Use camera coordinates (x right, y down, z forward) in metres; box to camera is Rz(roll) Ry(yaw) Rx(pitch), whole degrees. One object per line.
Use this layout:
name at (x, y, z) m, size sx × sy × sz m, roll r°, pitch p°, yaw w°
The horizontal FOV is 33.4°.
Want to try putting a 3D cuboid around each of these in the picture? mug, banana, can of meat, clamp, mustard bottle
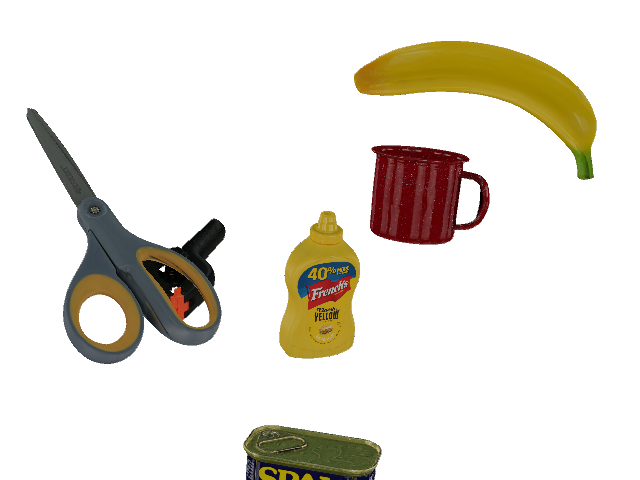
mug at (0.102, -0.042, 1.012) m, size 0.117 × 0.081 × 0.093 m, roll 9°, pitch 12°, yaw 16°
banana at (0.125, -0.109, 0.783) m, size 0.197 × 0.069 × 0.037 m, roll 20°, pitch -3°, yaw -7°
can of meat at (-0.009, 0.195, 0.811) m, size 0.102 × 0.084 × 0.057 m, roll 7°, pitch 14°, yaw 11°
clamp at (-0.137, 0.023, 1.050) m, size 0.120 × 0.039 × 0.172 m, roll -14°, pitch 33°, yaw -15°
mustard bottle at (0.002, 0.053, 1.345) m, size 0.096 × 0.192 × 0.058 m, roll -5°, pitch 26°, yaw -20°

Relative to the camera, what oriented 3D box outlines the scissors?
scissors at (-0.144, -0.001, 0.629) m, size 0.202 × 0.016 × 0.096 m, roll 40°, pitch 51°, yaw 18°
